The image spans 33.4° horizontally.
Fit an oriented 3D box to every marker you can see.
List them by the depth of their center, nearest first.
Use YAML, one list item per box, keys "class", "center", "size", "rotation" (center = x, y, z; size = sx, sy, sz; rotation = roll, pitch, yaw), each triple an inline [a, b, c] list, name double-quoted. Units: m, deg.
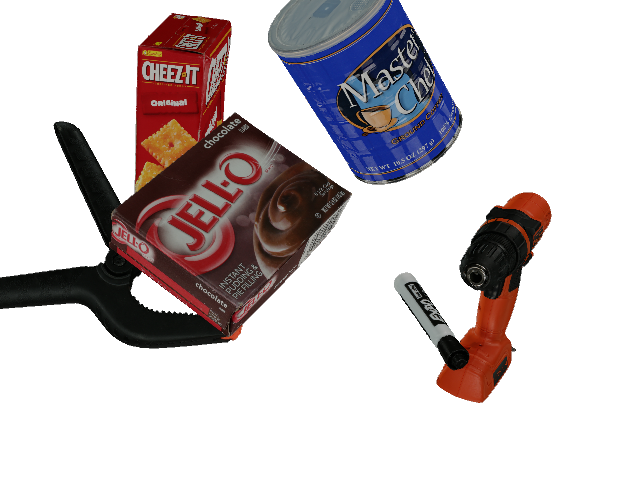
- class: "marker"
  center: [0.086, 0.063, 0.836]
  size: [0.020, 0.020, 0.121]
  rotation: [0, 28, -19]

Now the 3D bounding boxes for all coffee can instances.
- class: "coffee can"
  center: [0.037, -0.129, 0.842]
  size: [0.103, 0.102, 0.140]
  rotation: [0, -42, 40]

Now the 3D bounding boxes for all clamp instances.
- class: "clamp"
  center: [-0.149, 0.010, 0.792]
  size: [0.210, 0.164, 0.036]
  rotation: [21, -20, 0]

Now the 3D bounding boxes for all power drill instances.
- class: "power drill"
  center: [0.164, 0.060, 1.028]
  size: [0.057, 0.188, 0.184]
  rotation: [22, 29, 20]

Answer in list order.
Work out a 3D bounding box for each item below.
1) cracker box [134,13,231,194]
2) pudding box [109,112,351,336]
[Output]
- class: "cracker box"
  center: [-0.136, -0.103, 1.064]
  size: [0.072, 0.214, 0.164]
  rotation: [7, 23, 1]
- class: "pudding box"
  center: [-0.051, -0.012, 0.611]
  size: [0.090, 0.039, 0.113]
  rotation: [36, 50, 11]
